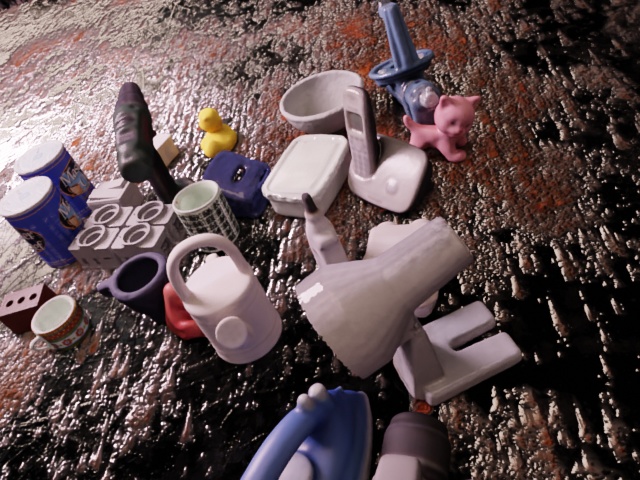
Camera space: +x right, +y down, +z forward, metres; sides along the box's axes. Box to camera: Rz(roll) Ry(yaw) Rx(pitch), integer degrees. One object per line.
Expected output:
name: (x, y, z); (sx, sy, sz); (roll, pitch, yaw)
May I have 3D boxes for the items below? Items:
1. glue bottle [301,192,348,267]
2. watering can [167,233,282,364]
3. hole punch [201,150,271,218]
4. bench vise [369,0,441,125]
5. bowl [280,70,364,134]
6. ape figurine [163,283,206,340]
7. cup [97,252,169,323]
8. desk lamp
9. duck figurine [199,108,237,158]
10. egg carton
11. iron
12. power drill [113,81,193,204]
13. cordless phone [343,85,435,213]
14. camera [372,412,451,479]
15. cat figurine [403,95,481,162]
glue bottle: (0.007, 0.003, 0.774); (0.037, 0.173, 0.078); (-31, 42, -8)
watering can: (-0.123, 0.072, 0.744); (0.101, 0.194, 0.172); (-41, 45, -19)
hole punch: (-0.140, -0.102, 1.007); (0.100, 0.091, 0.109); (0, 47, 24)
bench vise: (0.160, -0.312, 0.995); (0.121, 0.220, 0.206); (-35, 43, -12)
bowl: (0.011, -0.255, 1.110); (0.167, 0.075, 0.167); (-12, 43, 12)
ape figurine: (-0.194, 0.096, 0.826); (0.076, 0.092, 0.078); (-3, 46, 20)
cup: (-0.266, 0.084, 0.868); (0.117, 0.095, 0.091); (-14, 43, 10)
desk lamp: (0.098, 0.082, 0.623); (0.203, 0.214, 0.117); (-26, 42, -3)
duck figurine: (-0.219, -0.226, 1.172); (0.077, 0.086, 0.104); (-14, 43, 9)
egg carton: (0.111, 0.036, 0.773); (0.107, 0.070, 0.150); (-4, 45, 20)
iron: (-0.027, 0.233, 0.577); (0.118, 0.142, 0.259); (10, 51, 31)
power drill: (-0.309, -0.154, 1.046); (0.075, 0.209, 0.229); (-21, 42, 3)
cordless phone: (0.095, -0.141, 0.874); (0.147, 0.185, 0.094); (26, 61, 40)
camera: (0.101, 0.236, 0.548); (0.142, 0.101, 0.137); (-2, 46, 22)
cat figurine: (0.198, -0.189, 0.930); (0.127, 0.118, 0.067); (-3, 46, 21)
